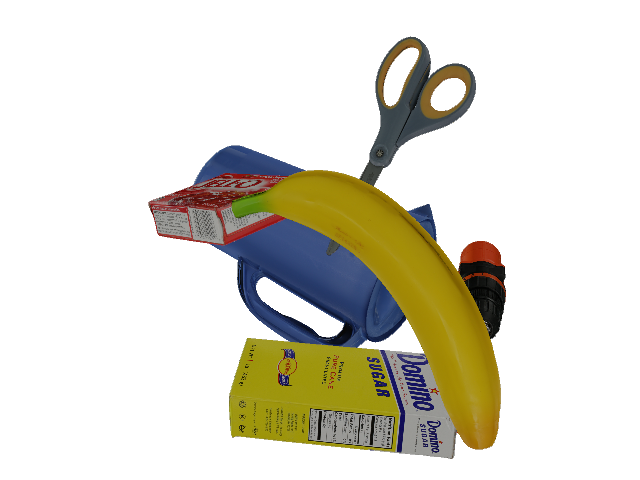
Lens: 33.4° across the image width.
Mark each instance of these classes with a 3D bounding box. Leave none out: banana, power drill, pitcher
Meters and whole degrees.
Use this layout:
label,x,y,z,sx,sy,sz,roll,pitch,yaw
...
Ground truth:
label,x,y,z,sx,sy,sz,roll,pitch,yaw
banana,0.041,0.024,0.589,0.070,0.198,0.037,-49,-9,27
power drill,0.169,0.114,1.160,0.057,0.188,0.184,7,25,8
pitcher,-0.018,0.003,1.076,0.243,0.145,0.149,26,27,25

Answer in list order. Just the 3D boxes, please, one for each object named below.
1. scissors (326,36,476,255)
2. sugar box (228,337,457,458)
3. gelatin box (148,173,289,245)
label,x,y,z,sx,sy,sz,roll,pitch,yaw
scissors,0.072,-0.076,0.904,0.096,0.202,0.016,10,-11,21
sugar box,0.020,0.123,0.853,0.176,0.048,0.093,2,26,5
gelatin box,-0.069,-0.025,0.766,0.073,0.030,0.089,-24,20,-36
